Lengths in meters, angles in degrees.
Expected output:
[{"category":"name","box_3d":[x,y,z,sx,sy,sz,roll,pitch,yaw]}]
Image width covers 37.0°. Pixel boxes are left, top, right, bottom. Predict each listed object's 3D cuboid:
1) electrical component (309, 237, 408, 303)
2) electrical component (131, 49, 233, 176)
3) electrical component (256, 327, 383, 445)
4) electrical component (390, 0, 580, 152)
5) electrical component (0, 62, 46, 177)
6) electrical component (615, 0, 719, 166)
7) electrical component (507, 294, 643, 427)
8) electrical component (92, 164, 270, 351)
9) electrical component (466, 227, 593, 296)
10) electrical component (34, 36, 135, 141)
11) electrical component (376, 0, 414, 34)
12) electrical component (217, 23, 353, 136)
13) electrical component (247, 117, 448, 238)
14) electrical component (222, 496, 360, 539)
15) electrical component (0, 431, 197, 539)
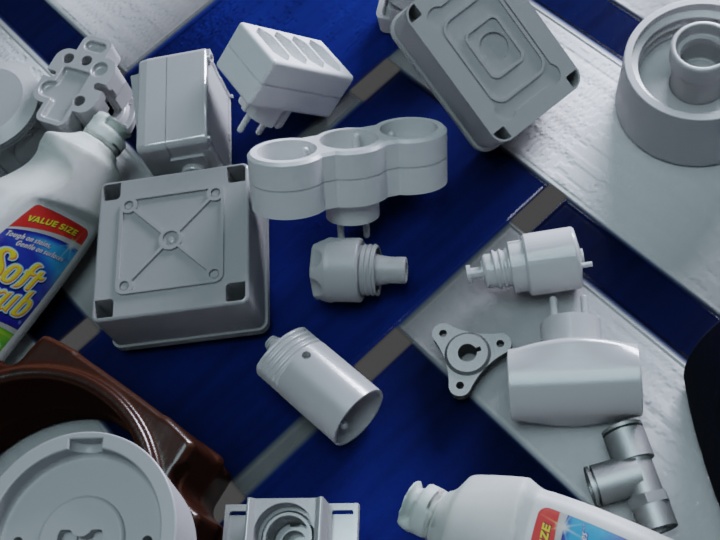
[{"category":"electrical component","box_3d":[0.000,0.000,0.707,0.062,0.043,0.043,0,64,11]},{"category":"electrical component","box_3d":[-0.129,-0.101,0.775,0.061,0.061,0.096,-9,62,8]},{"category":"electrical component","box_3d":[-0.029,0.069,0.679,0.081,0.043,0.043,38,76,26]},{"category":"electrical component","box_3d":[0.083,-0.145,0.728,0.078,0.057,0.113,-38,96,-8]},{"category":"electrical component","box_3d":[-0.273,-0.114,0.819,0.080,0.051,0.080,-5,63,10]},{"category":"electrical component","box_3d":[0.225,-0.130,0.714,0.108,0.060,0.108,-5,63,10]},{"category":"electrical component","box_3d":[0.129,0.051,0.653,0.077,0.044,0.079,-4,63,10]},{"category":"electrical component","box_3d":[-0.119,-0.008,0.729,0.109,0.056,0.108,-7,62,8]},{"category":"electrical component","box_3d":[0.107,-0.003,0.687,0.078,0.040,0.040,-9,62,8]},{"category":"electrical component","box_3d":[-0.202,-0.125,0.806,0.058,0.057,0.078,18,69,20]},{"category":"electrical component","box_3d":[0.049,-0.201,0.790,0.078,0.057,0.058,6,65,15]},{"category":"electrical component","box_3d":[-0.062,-0.128,0.773,0.047,0.083,0.075,52,121,28]},{"category":"electrical component","box_3d":[-0.005,-0.053,0.722,0.138,0.073,0.052,-13,27,-19]},{"category":"electrical component","box_3d":[-0.039,0.196,0.605,0.079,0.063,0.121,-3,63,11]},{"category":"electrical component","box_3d":[-0.137,0.145,0.557,0.108,0.060,0.108,-5,63,9]}]
